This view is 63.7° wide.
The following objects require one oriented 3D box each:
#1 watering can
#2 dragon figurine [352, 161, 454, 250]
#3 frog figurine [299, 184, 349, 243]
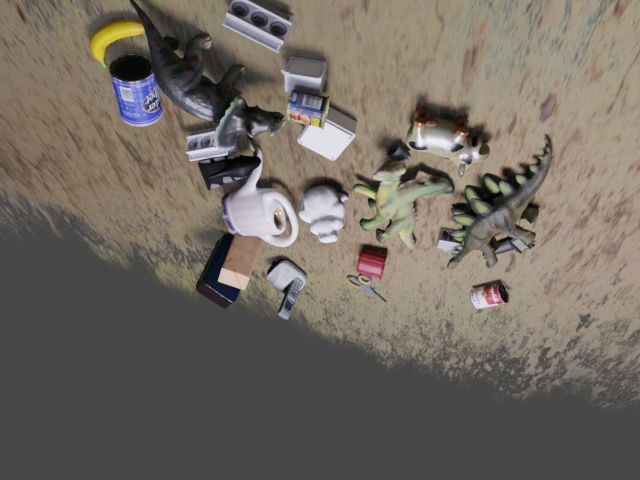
[{"bbox_3d":[-0.190,-0.114,1.498,0.224,0.106,0.340,-4,127,25],"label":"watering can"},{"bbox_3d":[0.242,-0.092,1.369,0.240,0.125,0.405,-22,146,32],"label":"dragon figurine"},{"bbox_3d":[0.004,-0.071,1.420,0.137,0.163,0.120,-2,140,22],"label":"frog figurine"}]
